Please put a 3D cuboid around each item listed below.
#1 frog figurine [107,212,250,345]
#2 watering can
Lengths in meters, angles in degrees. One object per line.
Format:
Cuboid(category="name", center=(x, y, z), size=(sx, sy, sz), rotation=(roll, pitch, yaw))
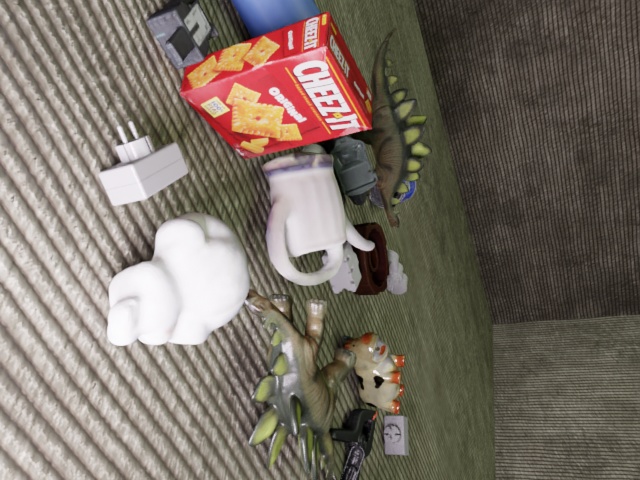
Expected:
Cuboid(category="frog figurine", center=(-0.144, 0.044, 0.535), size=(0.161, 0.123, 0.136), rotation=(-41, 139, -76))
Cuboid(category="watering can", center=(0.003, -0.046, 0.906), size=(0.350, 0.103, 0.224), rotation=(-16, 96, -61))
